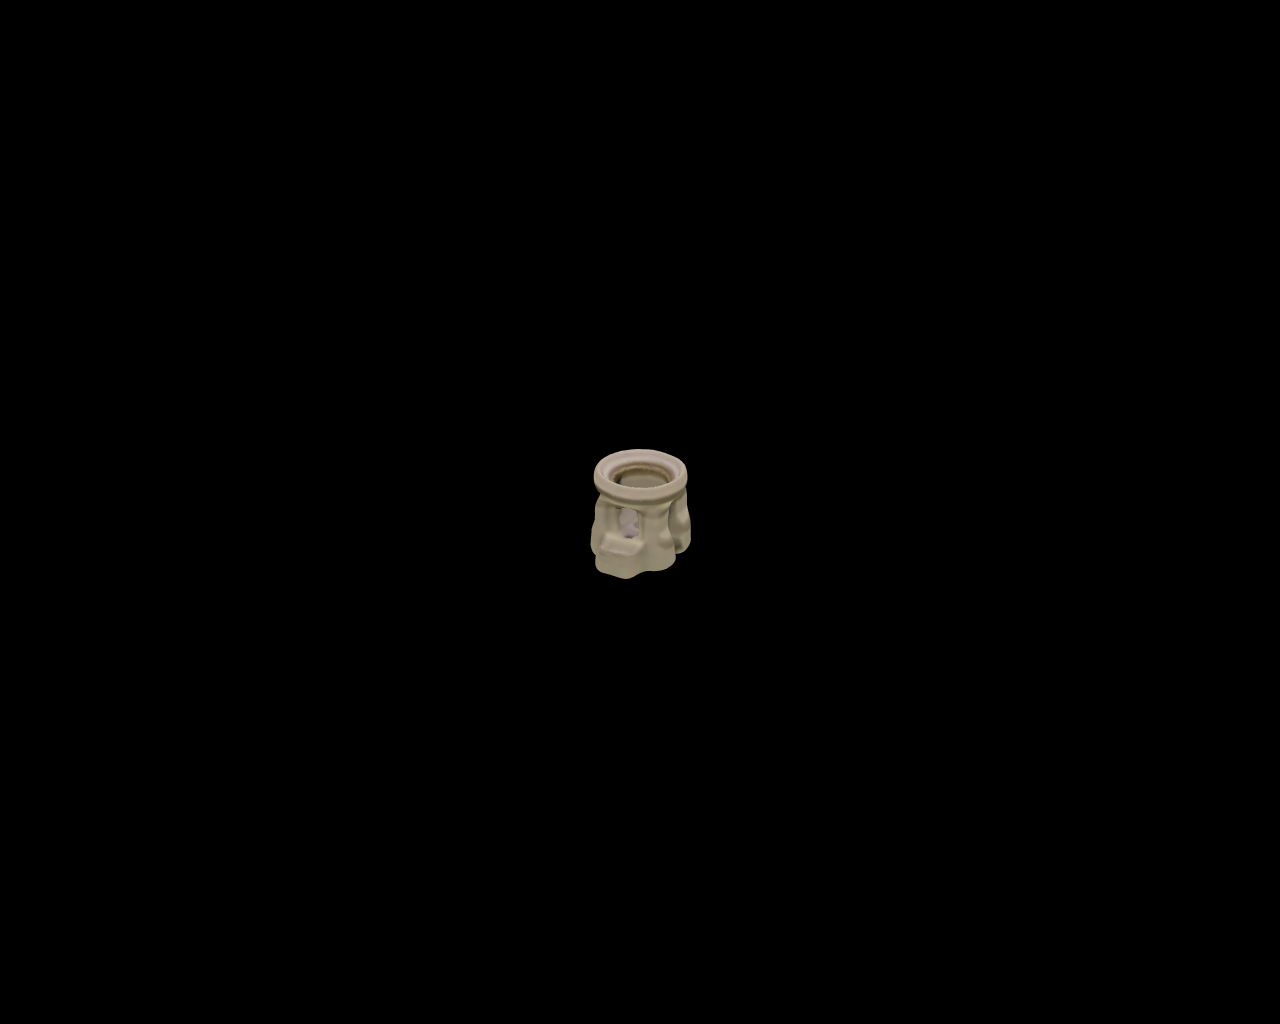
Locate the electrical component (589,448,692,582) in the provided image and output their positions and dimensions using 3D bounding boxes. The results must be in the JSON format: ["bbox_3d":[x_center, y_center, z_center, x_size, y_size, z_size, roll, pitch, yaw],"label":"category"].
[{"bbox_3d":[0.001,-0.003,0.650,0.058,0.056,0.078,14,32,24],"label":"electrical component"}]
